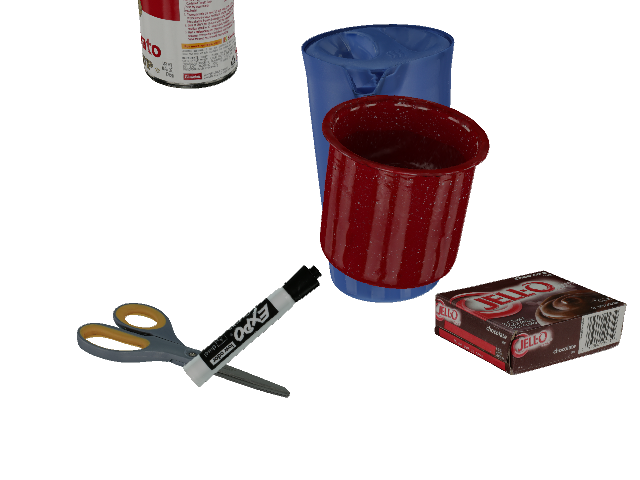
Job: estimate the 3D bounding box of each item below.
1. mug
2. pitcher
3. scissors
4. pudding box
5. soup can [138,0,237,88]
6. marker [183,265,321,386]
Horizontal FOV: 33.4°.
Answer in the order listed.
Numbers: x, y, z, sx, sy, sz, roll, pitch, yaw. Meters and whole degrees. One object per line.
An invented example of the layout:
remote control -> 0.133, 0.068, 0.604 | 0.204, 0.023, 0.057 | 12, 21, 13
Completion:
mug -> 0.050, -0.031, 0.617 | 0.093, 0.081, 0.117 | 24, 37, 25
pitcher -> 0.059, -0.075, 0.990 | 0.149, 0.243, 0.145 | -20, 30, -30
scissors -> -0.119, 0.096, 0.971 | 0.202, 0.016, 0.096 | 10, 28, 4
pudding box -> 0.156, 0.059, 0.799 | 0.113, 0.039, 0.090 | -8, 20, -31
soup can -> -0.089, -0.163, 0.721 | 0.068, 0.102, 0.068 | 1, 36, -1
marker -> -0.048, 0.060, 0.776 | 0.121, 0.020, 0.020 | -40, 5, -6
